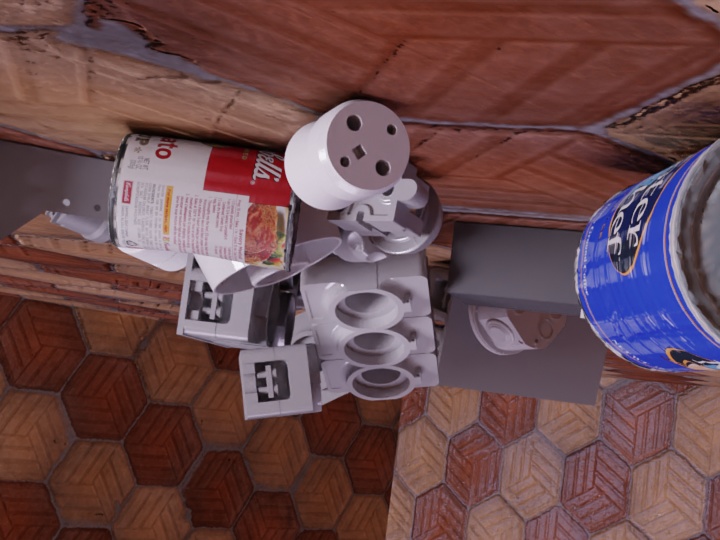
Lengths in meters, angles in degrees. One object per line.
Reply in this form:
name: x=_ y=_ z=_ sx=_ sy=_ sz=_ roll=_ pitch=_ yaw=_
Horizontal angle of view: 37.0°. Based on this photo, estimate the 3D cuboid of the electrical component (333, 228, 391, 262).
electrical component: x=-0.004 y=-0.027 z=0.739 sx=0.043 sy=0.043 sz=0.062 roll=12 pitch=173 yaw=-34

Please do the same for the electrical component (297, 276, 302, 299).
electrical component: x=0.000 y=0.000 z=0.892 sx=0.095 sy=0.059 sz=0.054 roll=9 pitch=173 yaw=-12

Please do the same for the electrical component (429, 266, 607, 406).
electrical component: x=0.147 y=0.063 z=1.039 sx=0.186 sy=0.105 sz=0.060 roll=10 pitch=-177 yaw=-27

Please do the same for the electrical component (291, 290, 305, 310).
electrical component: x=-0.010 y=0.006 z=0.982 sx=0.062 sy=0.061 sz=0.096 roll=0 pitch=179 yaw=40

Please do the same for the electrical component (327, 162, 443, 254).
electrical component: x=0.017 y=-0.037 z=0.623 sx=0.066 sy=0.048 sz=0.055 roll=3 pitch=165 yaw=33

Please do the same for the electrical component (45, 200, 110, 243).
electrical component: x=-0.211 y=-0.046 z=0.821 sx=0.040 sy=0.040 sz=0.046 roll=2 pitch=166 yaw=39

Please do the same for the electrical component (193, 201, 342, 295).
electrical component: x=-0.064 y=-0.025 z=0.697 sx=0.099 sy=0.064 sz=0.099 roll=-22 pitch=171 yaw=-4

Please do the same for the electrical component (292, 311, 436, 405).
electrical component: x=-0.003 y=0.068 z=1.071 sx=0.150 sy=0.089 sz=0.061 roll=-25 pitch=174 yaw=-4

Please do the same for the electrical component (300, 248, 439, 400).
electrical component: x=0.010 y=0.034 z=0.819 sx=0.089 sy=0.061 sz=0.150 roll=-5 pitch=143 yaw=5

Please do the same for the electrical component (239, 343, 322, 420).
electrical component: x=-0.060 y=0.085 z=0.808 sx=0.056 sy=0.050 sz=0.089 roll=-6 pitch=172 yaw=-8

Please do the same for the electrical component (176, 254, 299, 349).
electrical component: x=-0.088 y=0.008 z=0.860 sx=0.060 sy=0.105 sz=0.186 roll=7 pitch=174 yaw=5

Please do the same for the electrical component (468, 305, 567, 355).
electrical component: x=0.140 y=0.035 z=0.958 sx=0.080 sy=0.080 sz=0.051 roll=12 pitch=167 yaw=-34

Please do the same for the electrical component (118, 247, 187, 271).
electrical component: x=-0.155 y=-0.031 z=0.820 sx=0.055 sy=0.055 sz=0.047 roll=3 pitch=168 yaw=33

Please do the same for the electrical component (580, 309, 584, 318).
electrical component: x=0.217 y=0.004 z=0.677 sx=0.089 sy=0.061 sz=0.150 roll=9 pitch=173 yaw=-17

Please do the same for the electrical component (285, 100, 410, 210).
electrical component: x=-0.006 y=-0.053 z=0.504 sx=0.045 sy=0.045 sz=0.055 roll=10 pitch=172 yaw=-21
